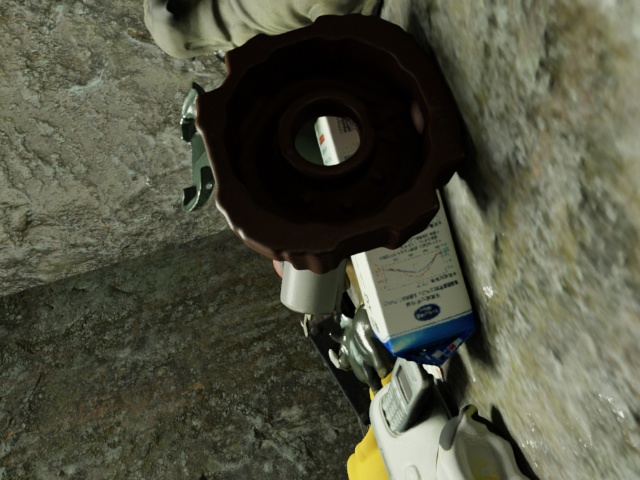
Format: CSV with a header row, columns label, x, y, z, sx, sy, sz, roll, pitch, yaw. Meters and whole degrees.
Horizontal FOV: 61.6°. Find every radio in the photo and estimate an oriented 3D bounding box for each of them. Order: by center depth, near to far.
label,x,y,z,sx,sy,sz,roll,pitch,yaw
radio,0.049,0.177,0.875,0.229,0.073,0.131,59,-173,-14

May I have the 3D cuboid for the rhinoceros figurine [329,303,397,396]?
label,x,y,z,sx,sy,sz,roll,pitch,yaw
rhinoceros figurine,0.061,0.138,0.692,0.112,0.073,0.190,46,157,15

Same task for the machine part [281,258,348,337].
label,x,y,z,sx,sy,sz,roll,pitch,yaw
machine part,-0.001,-0.002,0.639,0.079,0.079,0.243,-120,35,-70

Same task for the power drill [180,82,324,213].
label,x,y,z,sx,sy,sz,roll,pitch,yaw
power drill,-0.021,-0.064,0.501,0.086,0.207,0.232,156,109,-68

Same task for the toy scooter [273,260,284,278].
label,x,y,z,sx,sy,sz,roll,pitch,yaw
toy scooter,-0.055,0.000,0.822,0.183,0.075,0.135,65,-167,-7

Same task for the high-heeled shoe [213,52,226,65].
label,x,y,z,sx,sy,sz,roll,pitch,yaw
high-heeled shoe,-0.093,-0.266,0.908,0.248,0.145,0.086,89,164,-67

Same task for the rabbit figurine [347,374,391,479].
label,x,y,z,sx,sy,sz,roll,pitch,yaw
rabbit figurine,0.099,0.252,0.738,0.162,0.122,0.173,86,-175,-58

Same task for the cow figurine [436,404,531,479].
label,x,y,z,sx,sy,sz,roll,pitch,yaw
cow figurine,0.134,0.224,0.467,0.098,0.068,0.167,-104,4,-53

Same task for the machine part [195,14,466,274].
label,x,y,z,sx,sy,sz,roll,pitch,yaw
machine part,0.006,-0.066,0.365,0.056,0.179,0.179,78,174,-74

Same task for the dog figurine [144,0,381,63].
label,x,y,z,sx,sy,sz,roll,pitch,yaw
dog figurine,-0.058,-0.206,0.450,0.172,0.191,0.121,175,78,-83

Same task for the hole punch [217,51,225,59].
label,x,y,z,sx,sy,sz,roll,pitch,yaw
hole punch,-0.054,-0.258,0.665,0.092,0.142,0.116,34,-139,-26

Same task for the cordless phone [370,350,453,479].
label,x,y,z,sx,sy,sz,roll,pitch,yaw
cordless phone,0.112,0.195,0.554,0.184,0.089,0.147,87,166,-53

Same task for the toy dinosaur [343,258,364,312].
label,x,y,z,sx,sy,sz,roll,pitch,yaw
toy dinosaur,-0.007,-0.089,0.760,0.199,0.105,0.470,-126,18,-76
